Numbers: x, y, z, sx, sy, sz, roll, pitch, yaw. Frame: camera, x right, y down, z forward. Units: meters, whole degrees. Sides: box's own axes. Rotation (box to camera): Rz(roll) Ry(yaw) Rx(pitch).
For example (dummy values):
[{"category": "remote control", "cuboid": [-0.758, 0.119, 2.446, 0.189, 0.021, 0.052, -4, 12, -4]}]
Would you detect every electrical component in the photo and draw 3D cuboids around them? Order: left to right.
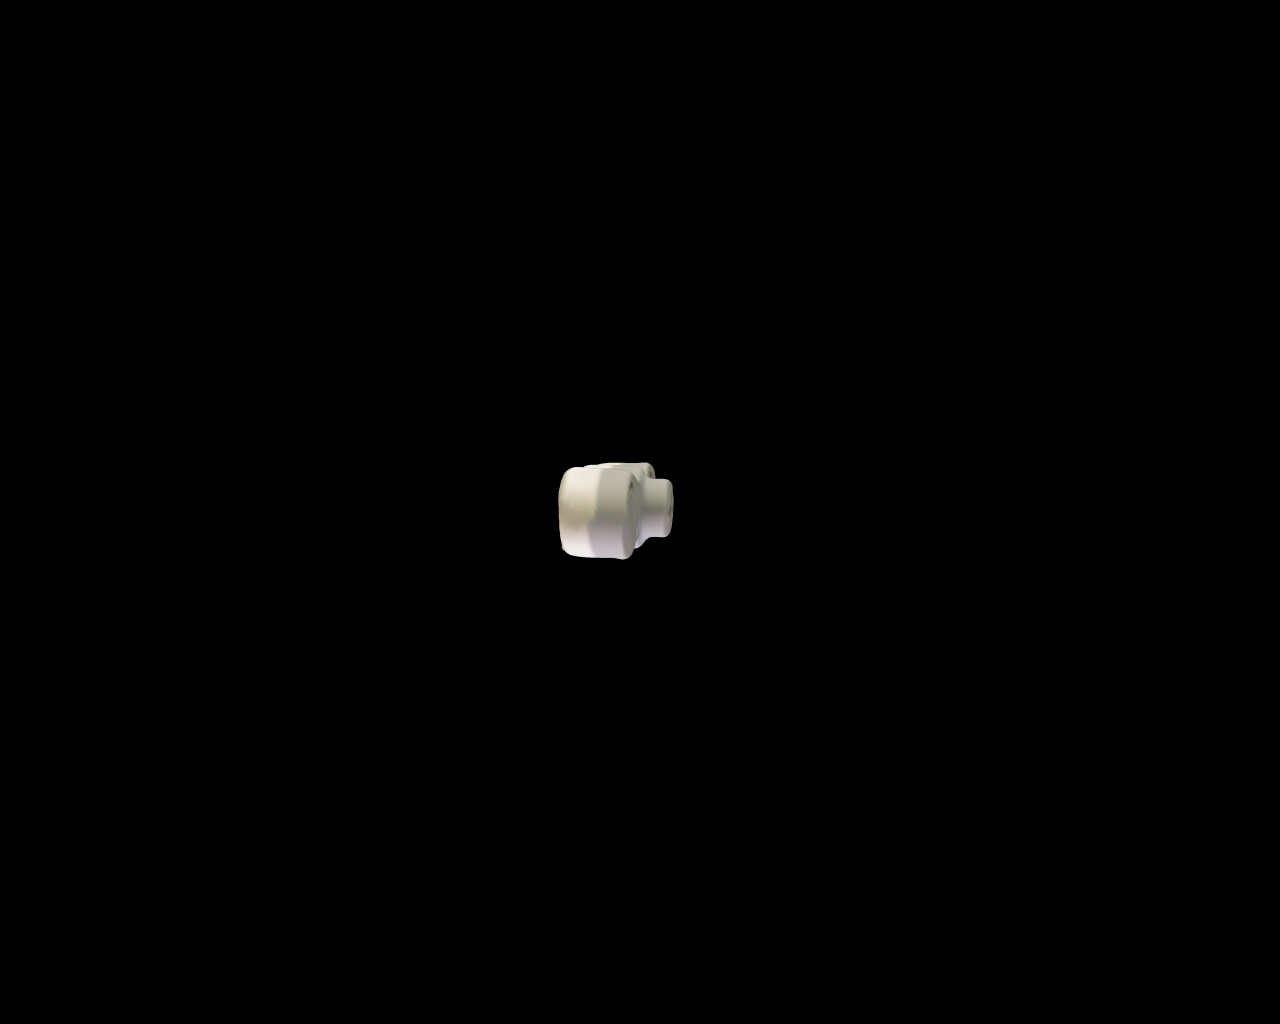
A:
[{"category": "electrical component", "cuboid": [0.001, -0.003, 0.650, 0.074, 0.052, 0.138, 1, 5, 7]}]
